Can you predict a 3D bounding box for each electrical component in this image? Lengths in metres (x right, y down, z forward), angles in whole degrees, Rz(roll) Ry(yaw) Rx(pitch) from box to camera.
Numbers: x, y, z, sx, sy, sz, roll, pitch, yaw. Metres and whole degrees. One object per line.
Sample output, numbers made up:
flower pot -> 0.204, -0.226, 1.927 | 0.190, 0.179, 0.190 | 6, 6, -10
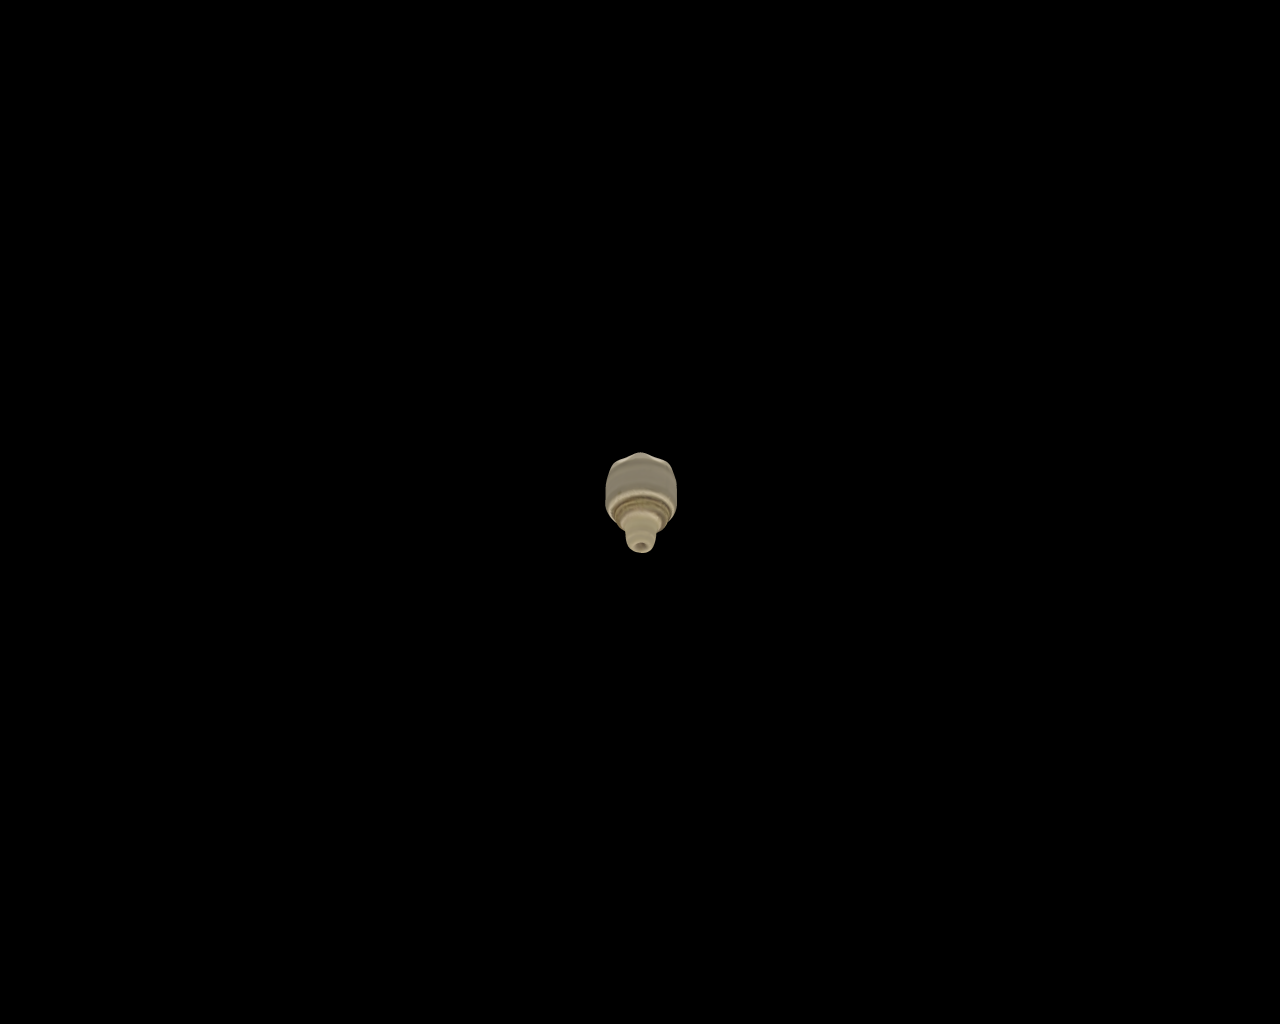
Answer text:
electrical component -> 0.001, -0.003, 0.650 | 0.043, 0.062, 0.043 | 0, -39, 0
